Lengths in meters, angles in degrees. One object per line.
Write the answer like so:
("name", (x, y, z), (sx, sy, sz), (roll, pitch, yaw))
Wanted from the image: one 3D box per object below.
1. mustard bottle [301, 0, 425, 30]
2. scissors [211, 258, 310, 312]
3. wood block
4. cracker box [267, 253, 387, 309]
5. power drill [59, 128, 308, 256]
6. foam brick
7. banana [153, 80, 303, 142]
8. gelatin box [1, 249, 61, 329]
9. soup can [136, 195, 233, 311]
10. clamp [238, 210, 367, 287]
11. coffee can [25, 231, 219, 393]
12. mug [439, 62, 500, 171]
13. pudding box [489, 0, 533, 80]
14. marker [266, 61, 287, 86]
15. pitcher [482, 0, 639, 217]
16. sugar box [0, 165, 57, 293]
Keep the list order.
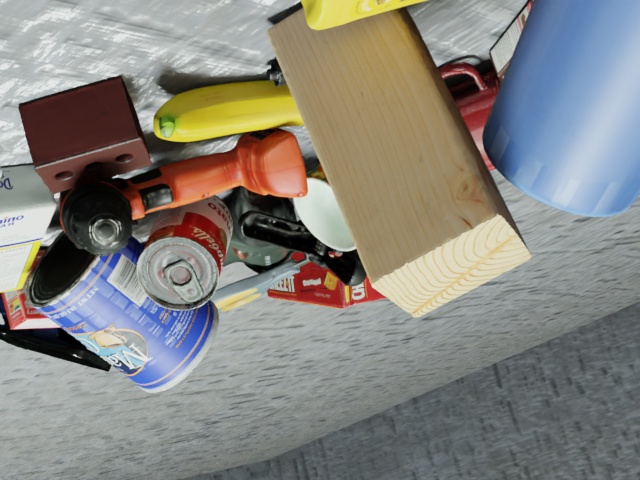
("mustard bottle", (0.082, -0.184, 0.655), (0.191, 0.058, 0.096), (-16, 166, -10))
("scissors", (-0.038, 0.036, 1.109), (0.201, 0.016, 0.096), (-22, 170, -3))
("wood block", (0.051, -0.066, 0.714), (0.091, 0.206, 0.090), (-29, 153, 13))
("cracker box", (0.066, 0.026, 1.225), (0.213, 0.072, 0.164), (-10, -174, -32))
("power drill", (-0.109, -0.039, 0.825), (0.187, 0.057, 0.185), (-15, -165, -14))
("foam brick", (-0.166, -0.074, 0.758), (0.078, 0.051, 0.053), (-17, 164, -5))
("banana", (-0.050, -0.096, 0.804), (0.197, 0.070, 0.037), (-15, 123, -36))
("gelatin box", (-0.259, 0.045, 1.015), (0.030, 0.073, 0.089), (-30, 160, 33))
("soup can", (-0.113, 0.006, 0.908), (0.068, 0.068, 0.102), (-23, -158, 14))
("clamp", (-0.006, 0.001, 0.968), (0.039, 0.120, 0.171), (-61, 175, 6))
("coffee can", (-0.174, 0.056, 0.948), (0.103, 0.102, 0.140), (-27, 126, 28))
("mug", (0.129, -0.107, 0.941), (0.082, 0.093, 0.117), (-19, 134, 19))
("pudding box", (0.210, -0.171, 0.884), (0.113, 0.039, 0.090), (-15, 164, -20))
("marker", (0.017, -0.136, 0.815), (0.121, 0.020, 0.020), (-14, 164, -18))
("pitcher", (0.196, -0.140, 0.637), (0.149, 0.145, 0.243), (10, 126, -17))
("sugar box", (-0.282, -0.002, 0.884), (0.093, 0.048, 0.176), (-10, 158, -29))
